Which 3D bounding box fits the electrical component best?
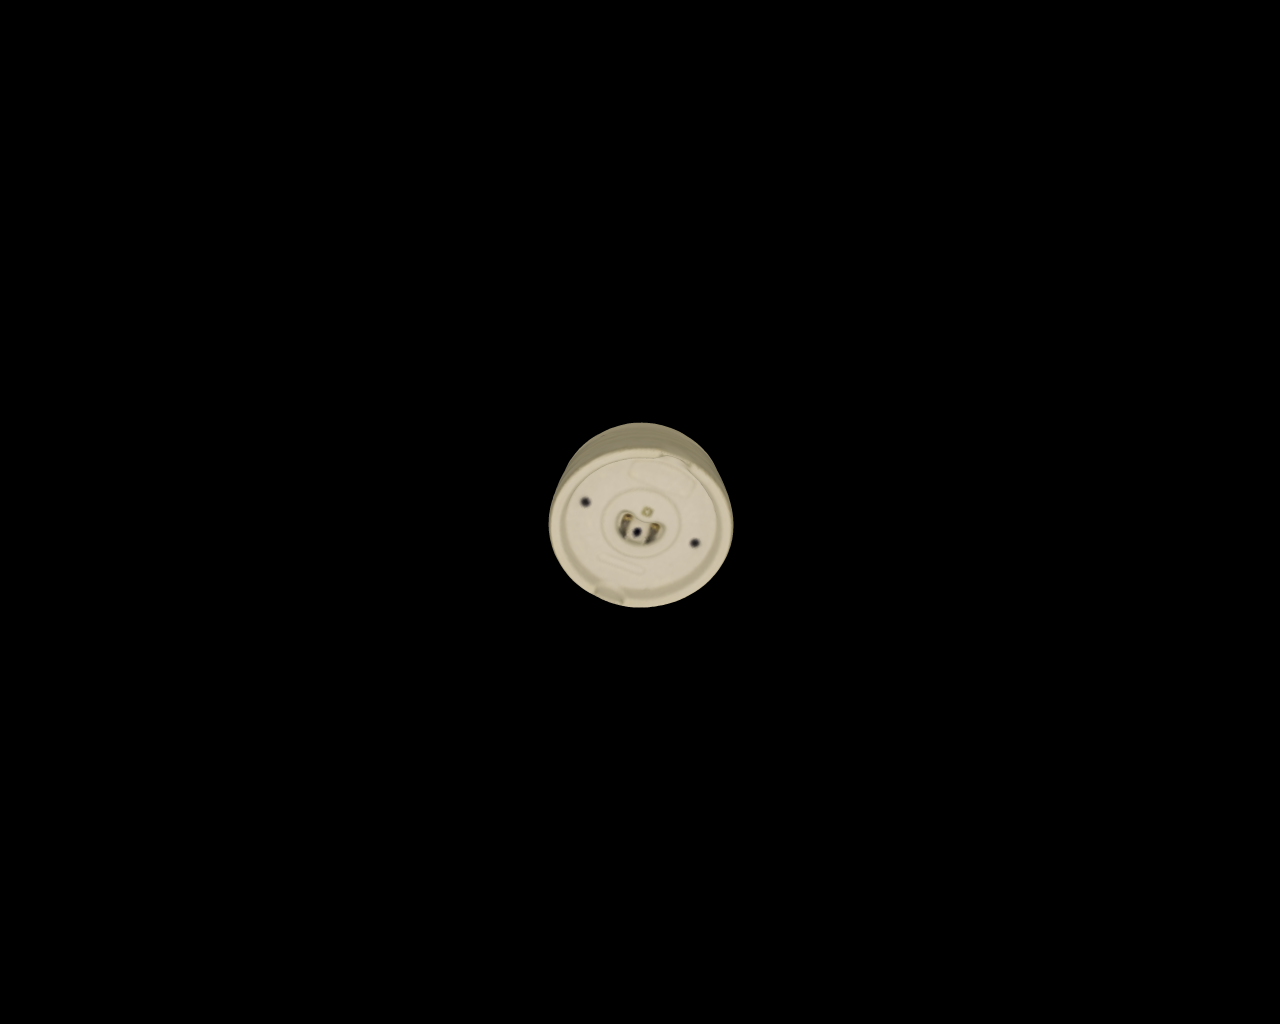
[{"bbox_3d":[0.001,-0.003,0.650,0.108,0.108,0.060,0,28,0],"label":"electrical component"}]
